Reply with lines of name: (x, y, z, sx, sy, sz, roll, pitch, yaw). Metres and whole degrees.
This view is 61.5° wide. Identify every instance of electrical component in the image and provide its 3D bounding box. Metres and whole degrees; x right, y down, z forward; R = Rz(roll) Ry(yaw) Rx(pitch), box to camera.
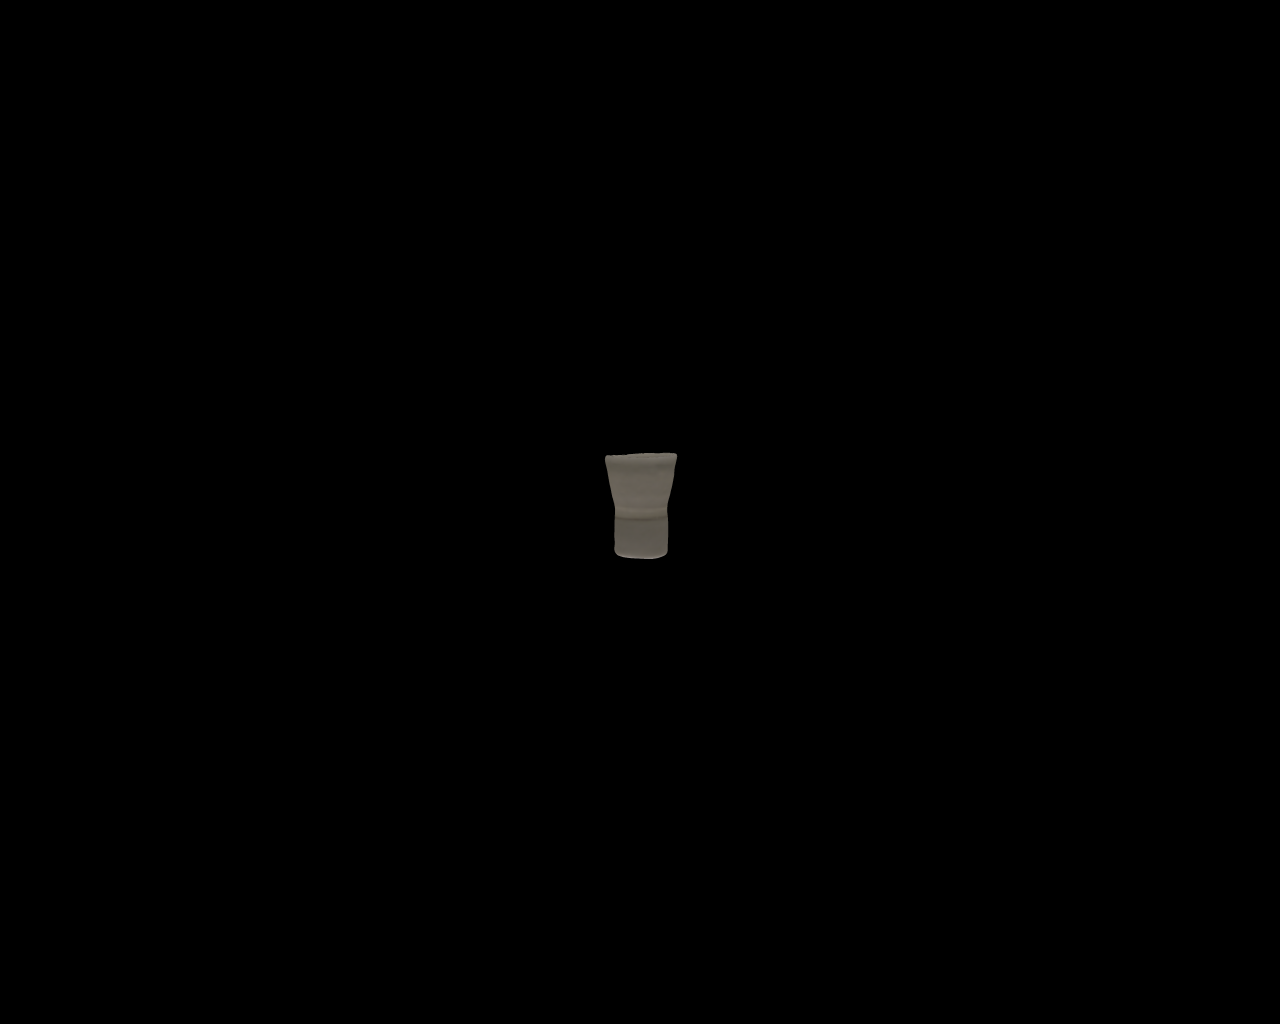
electrical component: (0.001, -0.003, 0.650, 0.044, 0.065, 0.044, 0, 7, 0)
